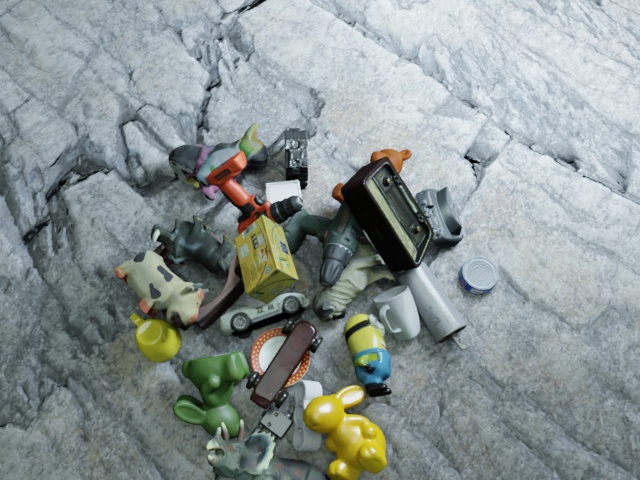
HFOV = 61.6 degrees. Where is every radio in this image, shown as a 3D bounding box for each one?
[{"bbox_3d":[0.151,-0.056,1.158,0.229,0.073,0.131,56,46,-19],"label":"radio"}]

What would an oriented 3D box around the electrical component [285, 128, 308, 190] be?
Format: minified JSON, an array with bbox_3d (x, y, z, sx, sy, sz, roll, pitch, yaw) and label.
[{"bbox_3d":[-0.058,-0.205,1.320,0.058,0.114,0.134,-1,66,-4],"label":"electrical component"}]

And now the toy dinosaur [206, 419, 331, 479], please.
[{"bbox_3d":[-0.050,0.475,1.008,0.405,0.131,0.192,26,46,-16],"label":"toy dinosaur"}]

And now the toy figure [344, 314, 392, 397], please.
[{"bbox_3d":[0.101,0.236,1.123,0.089,0.082,0.180,-1,52,-6],"label":"toy figure"}]

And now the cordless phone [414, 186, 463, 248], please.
[{"bbox_3d":[0.233,-0.040,1.274,0.184,0.088,0.146,-16,67,6],"label":"cordless phone"}]

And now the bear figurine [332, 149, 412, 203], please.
[{"bbox_3d":[0.132,-0.155,1.288,0.120,0.131,0.196,6,68,45],"label":"bear figurine"}]

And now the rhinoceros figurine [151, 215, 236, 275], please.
[{"bbox_3d":[-0.274,0.011,1.162,0.190,0.073,0.112,25,79,9],"label":"rhinoceros figurine"}]

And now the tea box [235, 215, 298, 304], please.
[{"bbox_3d":[-0.119,0.040,1.165,0.098,0.068,0.170,-38,45,20],"label":"tea box"}]

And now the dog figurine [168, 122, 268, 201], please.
[{"bbox_3d":[-0.241,-0.212,1.333,0.192,0.108,0.219,35,67,18],"label":"dog figurine"}]

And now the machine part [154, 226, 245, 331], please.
[{"bbox_3d":[-0.285,0.086,1.209,0.201,0.087,0.201,40,71,16],"label":"machine part"}]

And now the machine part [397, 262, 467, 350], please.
[{"bbox_3d":[0.245,0.137,1.184,0.079,0.079,0.243,-27,69,-11],"label":"machine part"}]

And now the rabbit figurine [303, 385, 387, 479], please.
[{"bbox_3d":[0.046,0.358,1.042,0.173,0.122,0.162,39,40,-13],"label":"rabbit figurine"}]

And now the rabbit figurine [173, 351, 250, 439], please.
[{"bbox_3d":[-0.216,0.321,1.088,0.159,0.121,0.170,-9,81,-9],"label":"rabbit figurine"}]

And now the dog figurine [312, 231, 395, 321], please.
[{"bbox_3d":[0.047,0.076,1.212,0.190,0.121,0.172,-33,35,5],"label":"dog figurine"}]

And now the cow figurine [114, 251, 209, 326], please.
[{"bbox_3d":[-0.320,0.100,1.114,0.127,0.085,0.195,-41,71,-9],"label":"cow figurine"}]

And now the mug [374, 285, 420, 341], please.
[{"bbox_3d":[0.170,0.165,1.153,0.081,0.109,0.107,-22,98,31],"label":"mug"}]

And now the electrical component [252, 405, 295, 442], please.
[{"bbox_3d":[-0.093,0.375,1.111,0.063,0.021,0.094,34,71,15],"label":"electrical component"}]

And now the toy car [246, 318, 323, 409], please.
[{"bbox_3d":[-0.074,0.257,1.123,0.089,0.053,0.202,31,65,6],"label":"toy car"}]

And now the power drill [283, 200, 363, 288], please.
[{"bbox_3d":[-0.002,-0.004,1.191,0.207,0.086,0.232,1,55,49],"label":"power drill"}]

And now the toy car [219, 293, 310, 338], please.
[{"bbox_3d":[-0.119,0.163,1.177,0.202,0.073,0.056,-18,67,-8],"label":"toy car"}]
